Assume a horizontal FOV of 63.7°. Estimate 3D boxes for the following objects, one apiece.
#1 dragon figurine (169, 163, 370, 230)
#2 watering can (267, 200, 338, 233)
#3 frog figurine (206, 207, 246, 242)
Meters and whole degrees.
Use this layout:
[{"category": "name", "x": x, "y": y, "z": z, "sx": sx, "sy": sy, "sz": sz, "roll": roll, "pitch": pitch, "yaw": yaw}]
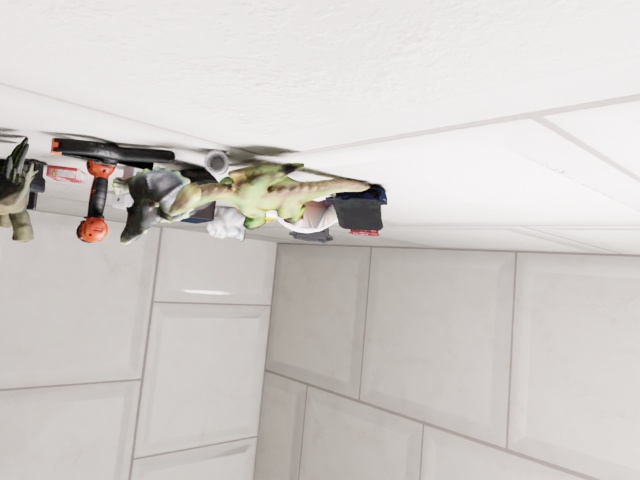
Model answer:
[{"category": "dragon figurine", "x": -0.081, "y": -0.099, "z": 0.992, "sx": 0.411, "sy": 0.122, "sz": 0.241, "roll": -11, "pitch": -3, "yaw": -8}, {"category": "watering can", "x": 0.004, "y": -0.068, "z": 1.352, "sx": 0.347, "sy": 0.104, "sz": 0.223, "roll": 6, "pitch": -5, "yaw": -7}, {"category": "frog figurine", "x": -0.337, "y": -0.063, "z": 1.838, "sx": 0.121, "sy": 0.140, "sz": 0.158, "roll": -41, "pitch": -30, "yaw": 18}]
